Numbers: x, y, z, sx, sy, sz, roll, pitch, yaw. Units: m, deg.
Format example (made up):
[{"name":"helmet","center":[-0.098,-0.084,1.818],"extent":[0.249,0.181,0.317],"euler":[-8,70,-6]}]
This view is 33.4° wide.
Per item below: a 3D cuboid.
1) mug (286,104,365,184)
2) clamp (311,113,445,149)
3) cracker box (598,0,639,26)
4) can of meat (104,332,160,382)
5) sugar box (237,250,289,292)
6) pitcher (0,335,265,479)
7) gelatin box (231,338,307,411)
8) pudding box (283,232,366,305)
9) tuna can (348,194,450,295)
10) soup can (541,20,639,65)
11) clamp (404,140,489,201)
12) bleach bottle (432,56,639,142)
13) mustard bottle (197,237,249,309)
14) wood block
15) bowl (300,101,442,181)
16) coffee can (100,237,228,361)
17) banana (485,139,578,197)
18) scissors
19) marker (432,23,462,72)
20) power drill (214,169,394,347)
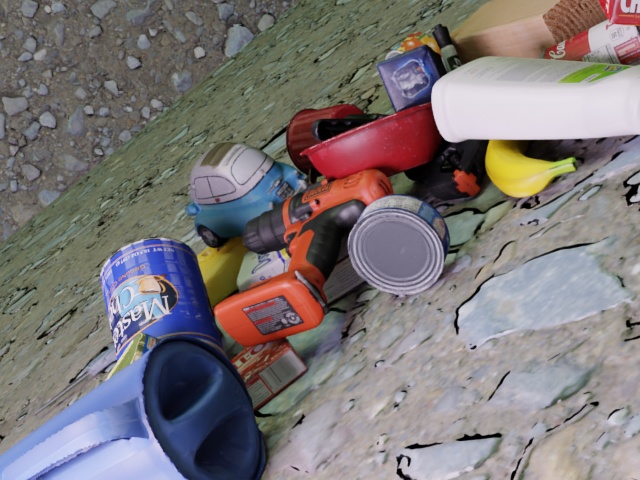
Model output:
[{"name":"mug","center":[0.013,-0.121,1.392],"extent":[0.082,0.093,0.117],"euler":[-6,65,51]},{"name":"clamp","center":[0.084,-0.132,1.280],"extent":[0.164,0.036,0.210],"euler":[6,10,7]},{"name":"cracker box","center":[0.337,-0.249,0.976],"extent":[0.164,0.072,0.213],"euler":[4,26,6]},{"name":"can of meat","center":[-0.144,0.138,0.945],"extent":[0.102,0.084,0.057],"euler":[-53,19,29]},{"name":"sugar box","center":[-0.008,0.001,1.161],"extent":[0.176,0.048,0.093],"euler":[-31,18,15]},{"name":"pitcher","center":[-0.178,0.184,0.862],"extent":[0.243,0.149,0.145],"euler":[-32,23,28]},{"name":"gelatin box","center":[-0.061,0.123,0.971],"extent":[0.089,0.030,0.073],"euler":[-38,17,-3]},{"name":"pudding box","center":[0.014,0.025,1.068],"extent":[0.114,0.039,0.090],"euler":[-34,20,16]},{"name":"tuna can","center":[0.070,0.004,0.933],"extent":[0.086,0.086,0.033],"euler":[-27,18,30]},{"name":"soup can","center":[0.274,-0.173,1.026],"extent":[0.102,0.068,0.068],"euler":[-24,21,36]},{"name":"clamp","center":[0.133,-0.080,1.112],"extent":[0.120,0.039,0.171],"euler":[-48,13,25]},{"name":"bleach bottle","center":[0.221,-0.123,0.946],"extent":[0.102,0.068,0.251],"euler":[-31,26,-30]},{"name":"mustard bottle","center":[-0.077,0.003,1.273],"extent":[0.191,0.058,0.096],"euler":[-37,18,-2]},{"name":"wood block","center":[0.237,-0.222,1.188],"extent":[0.090,0.090,0.206],"euler":[-42,17,-17]},{"name":"bowl","center":[0.064,-0.091,1.088],"extent":[0.162,0.055,0.162],"euler":[-20,2,0]},{"name":"coffee can","center":[-0.154,0.082,1.045],"extent":[0.103,0.102,0.140],"euler":[-33,48,12]},{"name":"banana","center":[0.189,-0.078,1.005],"extent":[0.069,0.037,0.198],"euler":[-18,21,5]},{"name":"scissors","center":[-0.275,0.149,1.352],"extent":[0.202,0.016,0.096],"euler":[-34,16,10]},{"name":"marker","center":[0.157,-0.191,1.221],"extent":[0.020,0.121,0.020],"euler":[-21,-6,-2]},{"name":"power drill","center":[-0.030,0.016,1.019],"extent":[0.185,0.057,0.187],"euler":[-22,28,37]}]
